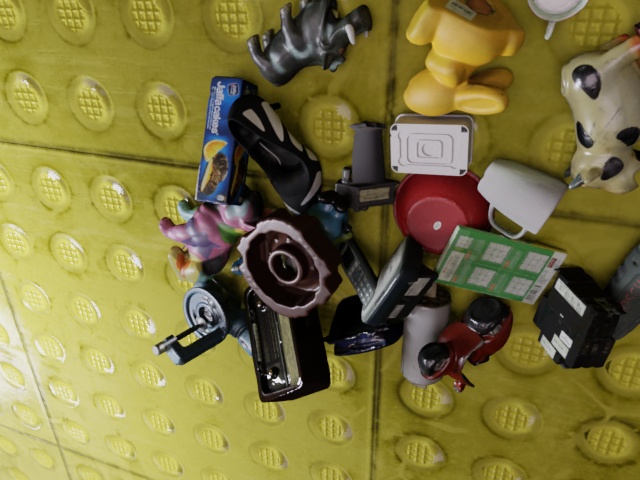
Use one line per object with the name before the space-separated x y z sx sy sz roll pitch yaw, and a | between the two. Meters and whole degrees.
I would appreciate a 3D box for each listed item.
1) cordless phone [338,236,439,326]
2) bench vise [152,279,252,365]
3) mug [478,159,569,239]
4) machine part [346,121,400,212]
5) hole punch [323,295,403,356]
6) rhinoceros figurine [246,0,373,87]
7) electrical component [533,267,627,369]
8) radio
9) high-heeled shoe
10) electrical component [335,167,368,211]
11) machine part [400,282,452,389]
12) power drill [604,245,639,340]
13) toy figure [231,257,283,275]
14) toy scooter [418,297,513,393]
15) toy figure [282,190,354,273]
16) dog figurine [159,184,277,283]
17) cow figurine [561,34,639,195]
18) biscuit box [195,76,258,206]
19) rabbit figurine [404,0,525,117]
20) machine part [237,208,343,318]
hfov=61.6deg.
cordless phone | 0.092 0.031 0.876 0.184 0.089 0.146 59 138 33
bench vise | -0.202 0.176 1.023 0.223 0.240 0.129 53 129 10
mug | 0.281 -0.062 0.774 0.107 0.081 0.109 36 132 15
machine part | 0.080 -0.116 0.837 0.084 0.039 0.138 -11 110 -9
hole punch | 0.084 0.163 0.959 0.142 0.116 0.092 -16 117 30
rhinoceros figurine | -0.016 -0.288 0.777 0.190 0.073 0.112 -20 106 31
electrical component | 0.379 0.124 0.800 0.058 0.115 0.134 1 122 -10
radio | -0.065 0.169 0.968 0.131 0.073 0.230 -36 54 38
high-heeled shoe | -0.069 -0.111 0.853 0.086 0.145 0.248 -8 111 28
electrical component | 0.057 -0.074 0.893 0.063 0.021 0.093 14 121 16
machine part | 0.183 0.165 0.934 0.079 0.079 0.242 9 119 19
power drill | 0.517 0.083 0.744 0.207 0.086 0.232 30 126 1
toy figure | -0.103 0.024 0.980 0.154 0.064 0.058 -39 71 28
toy scooter | 0.248 0.184 0.888 0.075 0.184 0.135 42 164 53
toy figure | 0.001 0.000 0.905 0.082 0.089 0.180 50 129 33
dog figurine | -0.170 -0.011 0.978 0.219 0.108 0.191 -3 115 22
cow figurine | 0.363 -0.145 0.685 0.127 0.085 0.194 -20 110 24
biscuit box | -0.150 -0.158 0.869 0.059 0.063 0.202 10 96 18
rabbit figurine | 0.182 -0.233 0.716 0.162 0.122 0.173 26 139 -3
machine part | -0.048 0.037 0.860 0.180 0.056 0.179 14 121 25
